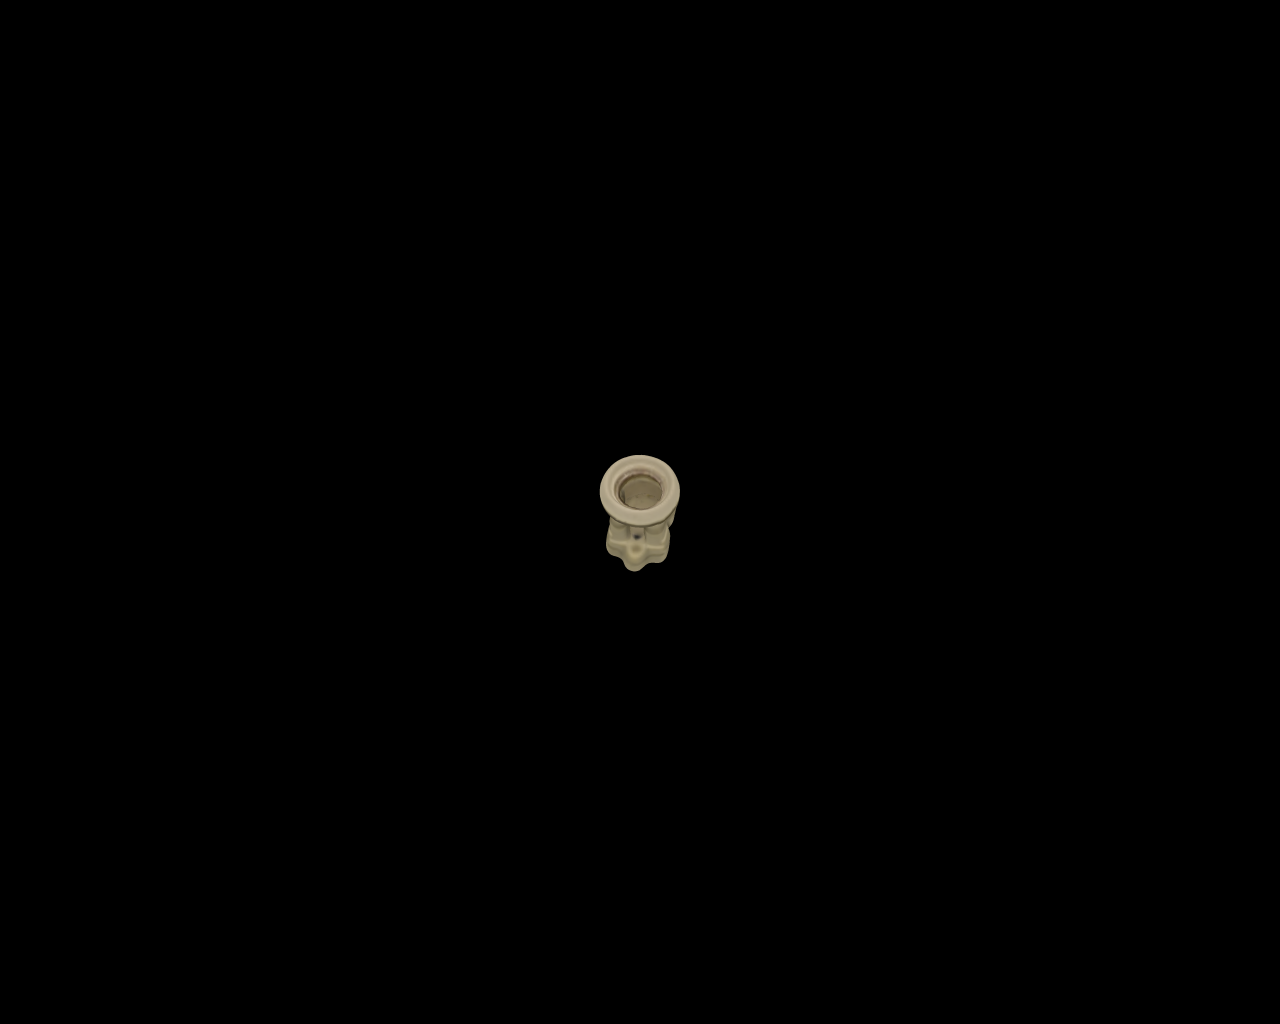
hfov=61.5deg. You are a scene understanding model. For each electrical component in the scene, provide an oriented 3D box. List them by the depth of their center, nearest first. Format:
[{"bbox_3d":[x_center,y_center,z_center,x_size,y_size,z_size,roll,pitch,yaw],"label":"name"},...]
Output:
[{"bbox_3d":[0.001,-0.003,0.650,0.048,0.066,0.055,7,-32,5],"label":"electrical component"}]
